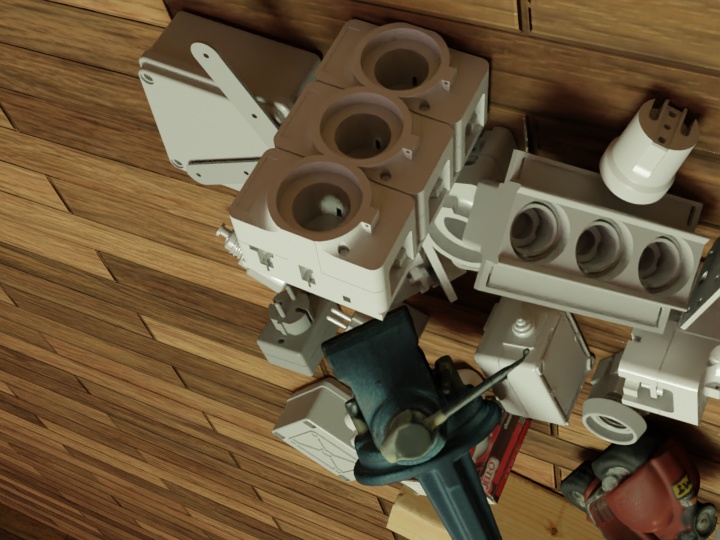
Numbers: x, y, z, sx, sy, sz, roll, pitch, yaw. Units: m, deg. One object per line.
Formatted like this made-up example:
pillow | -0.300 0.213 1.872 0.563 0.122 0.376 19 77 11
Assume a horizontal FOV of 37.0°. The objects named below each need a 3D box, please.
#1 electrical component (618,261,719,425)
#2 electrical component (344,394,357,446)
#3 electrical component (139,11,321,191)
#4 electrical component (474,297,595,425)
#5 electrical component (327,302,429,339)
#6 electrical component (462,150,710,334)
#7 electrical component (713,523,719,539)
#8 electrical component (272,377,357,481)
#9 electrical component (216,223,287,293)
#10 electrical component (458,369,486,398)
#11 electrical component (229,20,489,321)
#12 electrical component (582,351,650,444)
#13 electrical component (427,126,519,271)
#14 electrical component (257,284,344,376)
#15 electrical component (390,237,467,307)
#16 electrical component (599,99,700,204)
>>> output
electrical component | 0.201 0.043 0.659 0.056 0.089 0.050 15 150 27
electrical component | 0.026 0.129 1.011 0.058 0.078 0.057 36 134 -15
electrical component | -0.079 -0.104 0.714 0.109 0.056 0.108 21 153 16
electrical component | 0.126 0.062 0.801 0.061 0.061 0.096 8 147 36
electrical component | 0.007 0.054 0.920 0.076 0.047 0.083 29 153 -1
electrical component | 0.126 -0.016 0.616 0.121 0.078 0.063 13 -173 -19
electrical component | 0.331 0.254 0.887 0.056 0.108 0.108 6 146 43
electrical component | -0.023 0.173 1.151 0.109 0.056 0.109 35 153 -12
electrical component | -0.084 -0.014 0.898 0.078 0.040 0.040 32 154 -5
electrical component | 0.077 0.110 0.959 0.040 0.040 0.078 41 151 -23
electrical component | 0.003 -0.062 0.601 0.089 0.150 0.061 21 154 16
electrical component | 0.194 0.095 0.798 0.048 0.055 0.066 33 153 -7
electrical component | 0.075 -0.040 0.677 0.050 0.055 0.089 10 148 34
electrical component | -0.057 0.042 0.942 0.047 0.065 0.076 15 151 26
electrical component | 0.019 -0.034 0.721 0.121 0.063 0.078 60 -179 -46
electrical component | 0.155 -0.064 0.575 0.040 0.040 0.046 27 148 4
